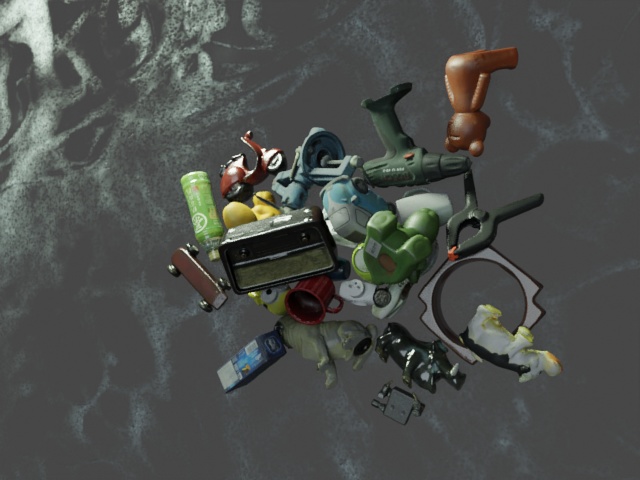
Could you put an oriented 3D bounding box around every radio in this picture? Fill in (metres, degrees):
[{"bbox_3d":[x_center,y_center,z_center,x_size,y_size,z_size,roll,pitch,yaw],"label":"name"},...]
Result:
[{"bbox_3d":[-0.086,0.021,1.111,0.230,0.073,0.130,-15,118,7],"label":"radio"}]

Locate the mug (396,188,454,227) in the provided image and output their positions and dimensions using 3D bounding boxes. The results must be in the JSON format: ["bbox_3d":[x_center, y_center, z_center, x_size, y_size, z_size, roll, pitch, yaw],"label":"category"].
[{"bbox_3d":[0.217,-0.064,1.106,0.107,0.080,0.110,-14,45,13],"label":"mug"}]

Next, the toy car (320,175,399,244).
[{"bbox_3d":[0.072,-0.045,1.063,0.109,0.161,0.103,-29,35,49],"label":"toy car"}]

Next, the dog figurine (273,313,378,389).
[{"bbox_3d":[0.009,0.197,1.162,0.172,0.121,0.191,-27,46,-21],"label":"dog figurine"}]

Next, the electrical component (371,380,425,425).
[{"bbox_3d":[0.162,0.334,1.103,0.102,0.045,0.078,29,95,22],"label":"electrical component"}]

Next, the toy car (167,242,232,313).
[{"bbox_3d":[-0.293,0.092,1.311,0.202,0.053,0.089,40,91,24],"label":"toy car"}]

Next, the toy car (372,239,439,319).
[{"bbox_3d":[0.177,0.079,1.104,0.056,0.073,0.201,41,101,24],"label":"toy car"}]

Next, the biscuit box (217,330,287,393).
[{"bbox_3d":[-0.153,0.270,1.190,0.202,0.063,0.059,-43,68,41],"label":"biscuit box"}]

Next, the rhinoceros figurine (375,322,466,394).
[{"bbox_3d":[0.200,0.241,1.079,0.191,0.073,0.112,34,75,30],"label":"rhinoceros figurine"}]

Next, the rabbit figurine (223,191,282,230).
[{"bbox_3d":[-0.156,-0.027,1.201,0.122,0.173,0.162,-28,71,14],"label":"rabbit figurine"}]

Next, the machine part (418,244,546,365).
[{"bbox_3d":[0.310,0.122,1.039,0.202,0.087,0.201,41,102,19],"label":"machine part"}]

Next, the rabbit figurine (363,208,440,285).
[{"bbox_3d":[0.170,0.013,1.004,0.121,0.170,0.158,31,136,28],"label":"rabbit figurine"}]

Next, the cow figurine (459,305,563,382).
[{"bbox_3d":[0.330,0.196,0.941,0.167,0.068,0.098,39,106,24],"label":"cow figurine"}]

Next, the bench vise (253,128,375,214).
[{"bbox_3d":[-0.003,-0.143,1.149,0.241,0.128,0.223,8,61,52],"label":"bench vise"}]

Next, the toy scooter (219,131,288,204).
[{"bbox_3d":[-0.173,-0.179,1.274,0.184,0.075,0.135,-34,74,13],"label":"toy scooter"}]

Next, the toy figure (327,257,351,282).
[{"bbox_3d":[-0.010,0.064,1.192,0.155,0.058,0.064,1,98,22],"label":"toy figure"}]

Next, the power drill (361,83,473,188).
[{"bbox_3d":[0.180,-0.210,1.098,0.232,0.086,0.207,-13,102,37],"label":"power drill"}]

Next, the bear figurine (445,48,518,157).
[{"bbox_3d":[0.313,-0.272,1.069,0.132,0.120,0.195,-18,108,-20],"label":"bear figurine"}]

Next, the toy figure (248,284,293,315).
[{"bbox_3d":[-0.124,0.103,1.217,0.180,0.089,0.082,27,86,44],"label":"toy figure"}]
